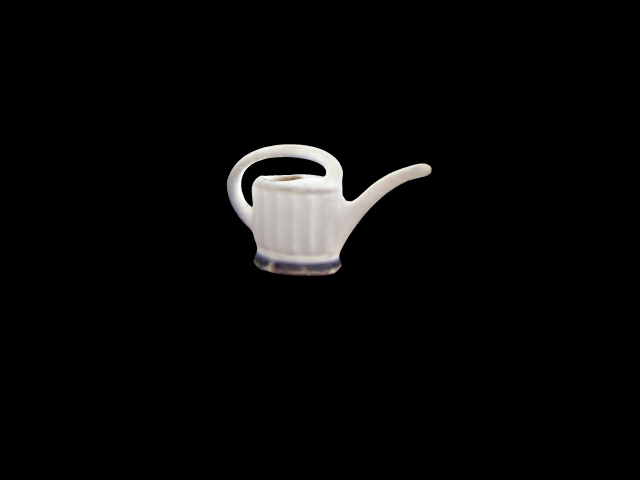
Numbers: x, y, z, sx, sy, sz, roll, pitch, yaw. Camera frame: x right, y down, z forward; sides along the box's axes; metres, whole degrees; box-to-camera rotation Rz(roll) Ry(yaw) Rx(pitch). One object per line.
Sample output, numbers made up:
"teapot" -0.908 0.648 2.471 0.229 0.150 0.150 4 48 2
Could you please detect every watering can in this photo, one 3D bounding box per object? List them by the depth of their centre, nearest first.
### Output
"watering can" 0.003 -0.043 0.850 0.348 0.221 0.105 6 18 19
